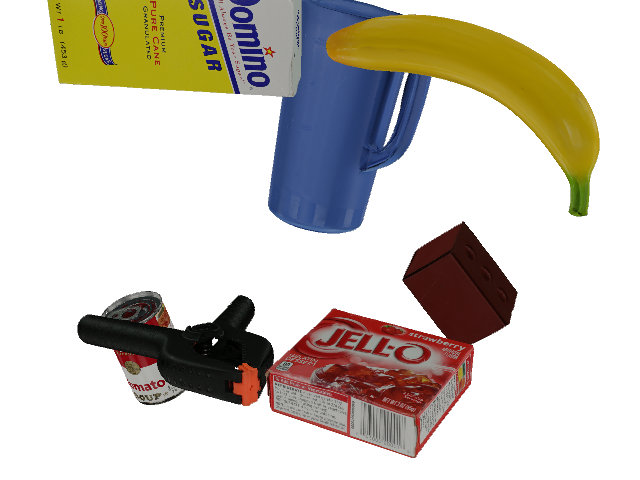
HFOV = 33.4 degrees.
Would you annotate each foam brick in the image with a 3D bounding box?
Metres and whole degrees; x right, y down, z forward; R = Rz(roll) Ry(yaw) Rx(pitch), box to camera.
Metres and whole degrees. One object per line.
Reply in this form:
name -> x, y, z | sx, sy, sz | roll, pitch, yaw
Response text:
foam brick -> 0.112, 0.037, 0.847 | 0.051, 0.078, 0.053 | -32, 13, 30

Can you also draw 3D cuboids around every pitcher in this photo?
pitcher -> 0.024, -0.132, 1.142 | 0.145, 0.243, 0.149 | 10, 18, -7

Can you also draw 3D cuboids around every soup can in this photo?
soup can -> -0.183, 0.114, 1.127 | 0.068, 0.102, 0.068 | -14, 28, 7

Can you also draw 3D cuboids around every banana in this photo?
banana -> 0.095, -0.096, 0.649 | 0.198, 0.069, 0.037 | 36, -3, 19

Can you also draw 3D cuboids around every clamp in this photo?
clamp -> -0.091, 0.087, 0.894 | 0.164, 0.036, 0.210 | -9, 16, -32

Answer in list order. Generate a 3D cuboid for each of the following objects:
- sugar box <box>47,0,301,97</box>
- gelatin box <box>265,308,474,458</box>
sugar box -> -0.103, -0.156, 0.764 | 0.176, 0.093, 0.048 | 5, 35, 7
gelatin box -> 0.027, 0.073, 0.570 | 0.089, 0.030, 0.073 | 14, 31, 27
